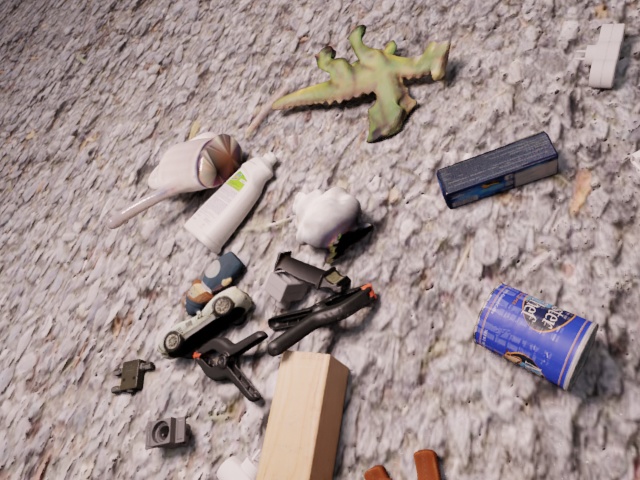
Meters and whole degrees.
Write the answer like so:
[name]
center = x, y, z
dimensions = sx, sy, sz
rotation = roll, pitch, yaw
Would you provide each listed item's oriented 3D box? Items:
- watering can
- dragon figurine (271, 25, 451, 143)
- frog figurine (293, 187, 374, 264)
[watering can]
center = -0.314, -0.145, 1.176
dimensions = 0.224, 0.102, 0.355
rotation = -2, 42, 33
[dragon figurine]
center = 0.095, -0.322, 1.130
dimensions = 0.407, 0.121, 0.247
rotation = -31, 61, 16
[frog figurine]
center = 0.003, -0.050, 0.994
dimensions = 0.136, 0.122, 0.162
rotation = -50, 64, 16
